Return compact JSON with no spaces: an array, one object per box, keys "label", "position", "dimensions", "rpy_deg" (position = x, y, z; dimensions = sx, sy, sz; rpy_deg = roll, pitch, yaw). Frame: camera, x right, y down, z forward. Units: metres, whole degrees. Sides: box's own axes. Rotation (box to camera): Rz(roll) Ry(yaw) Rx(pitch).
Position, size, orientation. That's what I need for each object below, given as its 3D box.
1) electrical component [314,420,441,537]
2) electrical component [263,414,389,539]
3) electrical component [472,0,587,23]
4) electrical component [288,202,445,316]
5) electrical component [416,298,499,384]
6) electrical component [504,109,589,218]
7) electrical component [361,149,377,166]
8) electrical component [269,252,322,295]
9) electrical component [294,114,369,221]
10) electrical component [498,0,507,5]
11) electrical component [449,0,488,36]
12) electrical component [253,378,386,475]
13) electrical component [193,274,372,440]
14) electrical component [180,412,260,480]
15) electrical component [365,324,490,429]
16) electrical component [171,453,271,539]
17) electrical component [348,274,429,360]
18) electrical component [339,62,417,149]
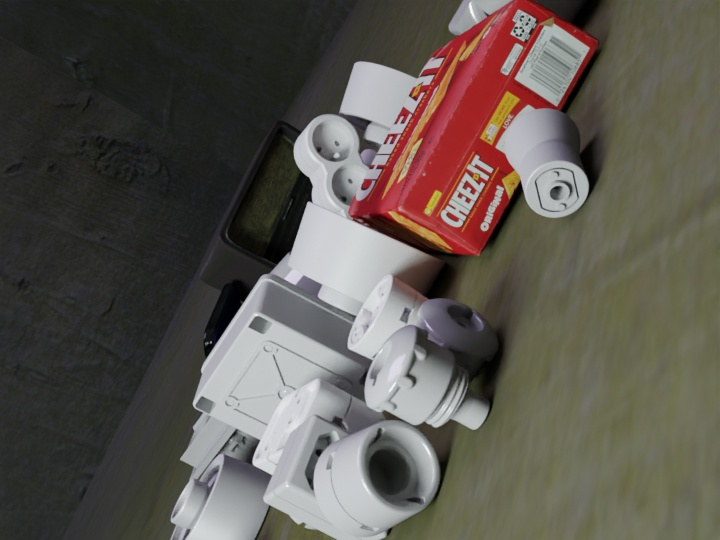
[{"label":"electrical component","position":[0.010,0.110,0.572],"dimensions":[0.047,0.055,0.055],"rpy_deg":[-40,23,52]},{"label":"electrical component","position":[-0.021,0.129,0.629],"dimensions":[0.077,0.066,0.047],"rpy_deg":[-45,19,55]},{"label":"electrical component","position":[0.120,-0.212,0.794],"dimensions":[0.064,0.099,0.099],"rpy_deg":[-51,13,13]},{"label":"electrical component","position":[0.000,0.000,0.772],"dimensions":[0.108,0.108,0.060],"rpy_deg":[-145,79,-79]},{"label":"electrical component","position":[0.044,0.050,0.598],"dimensions":[0.048,0.048,0.062],"rpy_deg":[-81,17,-62]},{"label":"electrical component","position":[0.107,-0.058,0.604],"dimensions":[0.044,0.044,0.065],"rpy_deg":[-55,17,27]},{"label":"electrical component","position":[0.010,-0.074,1.042],"dimensions":[0.078,0.058,0.057],"rpy_deg":[-47,14,49]},{"label":"electrical component","position":[-0.037,0.033,0.873],"dimensions":[0.064,0.099,0.099],"rpy_deg":[-54,11,4]},{"label":"electrical component","position":[-0.019,-0.067,0.984],"dimensions":[0.052,0.138,0.074],"rpy_deg":[-22,-4,-22]},{"label":"electrical component","position":[0.138,-0.234,0.890],"dimensions":[0.055,0.050,0.089],"rpy_deg":[-60,11,9]},{"label":"electrical component","position":[0.126,-0.242,0.964],"dimensions":[0.089,0.050,0.055],"rpy_deg":[-59,10,9]},{"label":"electrical component","position":[-0.024,0.113,0.702],"dimensions":[0.053,0.059,0.095],"rpy_deg":[-65,12,-23]},{"label":"electrical component","position":[-0.051,0.074,0.796],"dimensions":[0.108,0.109,0.056],"rpy_deg":[-54,15,31]},{"label":"electrical component","position":[-0.111,0.143,1.009],"dimensions":[0.121,0.063,0.078],"rpy_deg":[-52,14,37]},{"label":"electrical component","position":[0.037,0.061,0.553],"dimensions":[0.048,0.062,0.048],"rpy_deg":[-57,12,19]},{"label":"electrical component","position":[-0.124,0.208,0.912],"dimensions":[0.108,0.060,0.108],"rpy_deg":[-57,11,18]},{"label":"electrical component","position":[0.026,0.038,0.699],"dimensions":[0.055,0.047,0.055],"rpy_deg":[-57,11,18]},{"label":"electrical component","position":[0.033,-0.139,0.984],"dimensions":[0.060,0.108,0.108],"rpy_deg":[-67,11,-1]}]
